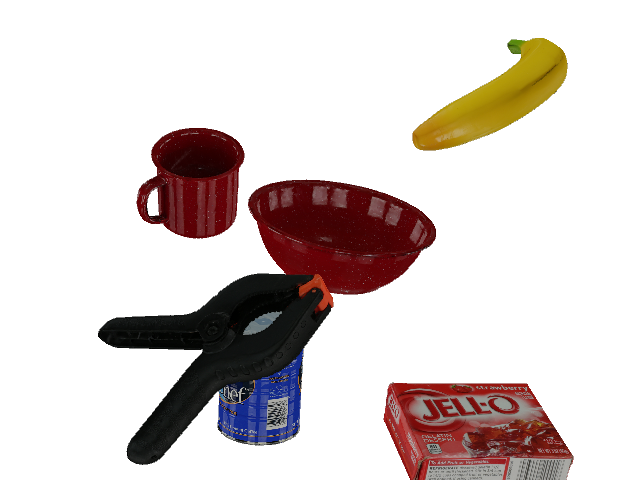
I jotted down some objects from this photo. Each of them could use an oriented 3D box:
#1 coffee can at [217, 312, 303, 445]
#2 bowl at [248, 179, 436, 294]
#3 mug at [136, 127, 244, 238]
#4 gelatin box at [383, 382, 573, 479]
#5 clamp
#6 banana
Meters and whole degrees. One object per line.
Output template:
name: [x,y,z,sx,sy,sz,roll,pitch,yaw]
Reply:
coffee can: [-0.072,0.161,1.292,0.103,0.140,0.103,3,17,-1]
bowl: [0.015,0.002,0.909,0.162,0.055,0.162,8,22,-3]
mug: [-0.134,-0.052,1.086,0.117,0.081,0.093,-27,49,-33]
gelatin box: [0.087,0.111,0.604,0.089,0.030,0.073,3,25,-12]
clamp: [-0.070,0.079,0.725,0.171,0.120,0.039,-22,-35,10]
banana: [0.141,-0.113,0.808,0.070,0.037,0.197,-11,20,39]
